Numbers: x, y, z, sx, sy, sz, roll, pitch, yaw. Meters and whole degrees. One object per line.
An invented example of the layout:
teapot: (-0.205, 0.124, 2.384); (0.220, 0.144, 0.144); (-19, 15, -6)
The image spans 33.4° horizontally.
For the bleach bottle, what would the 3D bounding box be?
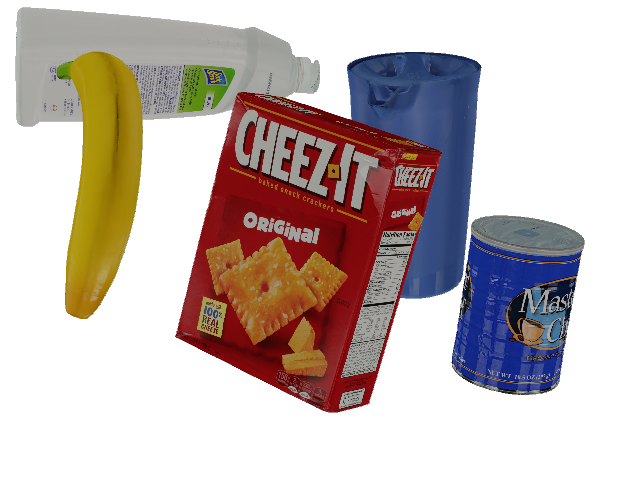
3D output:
bleach bottle: (-0.127, -0.140, 0.901); (0.250, 0.068, 0.103); (1, -33, -15)

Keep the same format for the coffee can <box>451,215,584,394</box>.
coffee can: (0.182, 0.058, 0.991); (0.103, 0.140, 0.103); (5, 17, -2)

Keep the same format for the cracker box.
cracker box: (-0.015, 0.007, 0.847); (0.164, 0.214, 0.072); (23, 14, 32)

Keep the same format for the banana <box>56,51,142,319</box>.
banana: (-0.134, -0.050, 0.656); (0.037, 0.198, 0.070); (13, -39, -30)

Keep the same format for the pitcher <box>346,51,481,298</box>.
pitcher: (0.102, -0.072, 1.112); (0.149, 0.243, 0.145); (-8, 23, -14)
